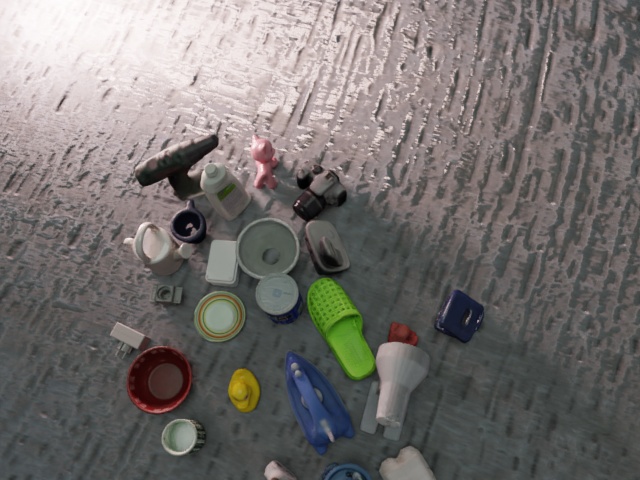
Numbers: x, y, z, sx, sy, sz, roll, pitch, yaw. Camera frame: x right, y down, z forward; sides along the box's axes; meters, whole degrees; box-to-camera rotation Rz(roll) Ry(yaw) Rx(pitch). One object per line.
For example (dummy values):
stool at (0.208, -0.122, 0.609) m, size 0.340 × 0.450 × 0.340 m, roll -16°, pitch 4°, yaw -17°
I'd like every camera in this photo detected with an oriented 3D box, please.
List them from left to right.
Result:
camera at (-0.019, -0.129, 1.518) m, size 0.143 × 0.101 × 0.137 m, roll 42°, pitch 79°, yaw 14°

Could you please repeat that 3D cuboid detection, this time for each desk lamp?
desk lamp at (0.168, 0.346, 1.298) m, size 0.118 × 0.213 × 0.203 m, roll 14°, pitch 74°, yaw 8°

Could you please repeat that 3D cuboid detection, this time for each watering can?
watering can at (-0.409, 0.017, 1.441) m, size 0.173 × 0.194 × 0.101 m, roll -11°, pitch 72°, yaw -1°

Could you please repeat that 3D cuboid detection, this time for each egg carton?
egg carton at (0.210, 0.556, 1.305) m, size 0.107 × 0.069 × 0.150 m, roll -30°, pitch 73°, yaw -7°

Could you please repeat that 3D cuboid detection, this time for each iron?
iron at (-0.022, 0.365, 1.339) m, size 0.119 × 0.141 × 0.258 m, roll -30°, pitch 73°, yaw -6°

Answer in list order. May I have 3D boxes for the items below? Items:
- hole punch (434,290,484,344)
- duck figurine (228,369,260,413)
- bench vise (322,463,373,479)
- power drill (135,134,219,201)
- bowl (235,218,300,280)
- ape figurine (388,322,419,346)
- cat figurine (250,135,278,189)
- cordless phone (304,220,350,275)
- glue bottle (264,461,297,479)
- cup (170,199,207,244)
hole punch at (0.347, 0.187, 1.404) m, size 0.101 × 0.091 × 0.109 m, roll 26°, pitch 75°, yaw 11°
duck figurine at (-0.187, 0.361, 1.378) m, size 0.077 × 0.086 × 0.104 m, roll -10°, pitch 72°, yaw 0°
bench vise at (0.094, 0.561, 1.230) m, size 0.207 × 0.220 × 0.121 m, roll 22°, pitch 75°, yaw 10°
power drill at (-0.353, -0.186, 1.495) m, size 0.229 × 0.208 × 0.075 m, roll -22°, pitch 72°, yaw -4°
bowl at (-0.132, 0.031, 1.486) m, size 0.167 × 0.075 × 0.167 m, roll -1°, pitch 72°, yaw 3°
ape figurine at (0.200, 0.232, 1.397) m, size 0.076 × 0.092 × 0.077 m, roll -32°, pitch 73°, yaw -7°
cat figurine at (-0.153, -0.215, 1.543) m, size 0.067 × 0.118 × 0.128 m, roll -3°, pitch 72°, yaw 2°
cordless phone at (0.013, 0.005, 1.429) m, size 0.094 × 0.185 × 0.147 m, roll -24°, pitch 73°, yaw -5°
glue bottle at (-0.093, 0.531, 1.273) m, size 0.078 × 0.173 × 0.037 m, roll 38°, pitch 78°, yaw 14°
cup at (-0.336, -0.039, 1.508) m, size 0.091 × 0.095 × 0.118 m, roll 0°, pitch 72°, yaw 3°
